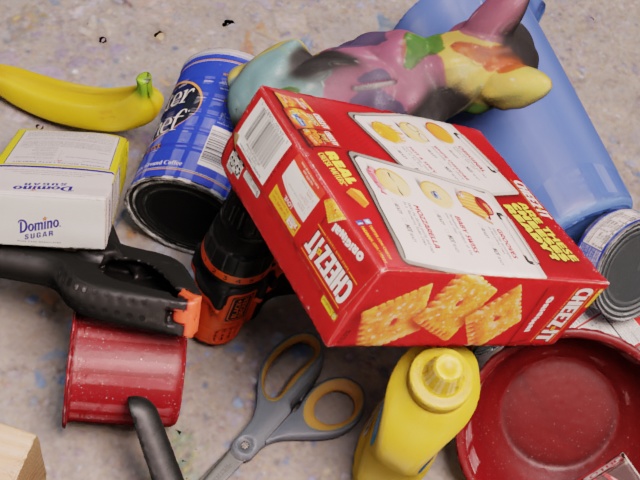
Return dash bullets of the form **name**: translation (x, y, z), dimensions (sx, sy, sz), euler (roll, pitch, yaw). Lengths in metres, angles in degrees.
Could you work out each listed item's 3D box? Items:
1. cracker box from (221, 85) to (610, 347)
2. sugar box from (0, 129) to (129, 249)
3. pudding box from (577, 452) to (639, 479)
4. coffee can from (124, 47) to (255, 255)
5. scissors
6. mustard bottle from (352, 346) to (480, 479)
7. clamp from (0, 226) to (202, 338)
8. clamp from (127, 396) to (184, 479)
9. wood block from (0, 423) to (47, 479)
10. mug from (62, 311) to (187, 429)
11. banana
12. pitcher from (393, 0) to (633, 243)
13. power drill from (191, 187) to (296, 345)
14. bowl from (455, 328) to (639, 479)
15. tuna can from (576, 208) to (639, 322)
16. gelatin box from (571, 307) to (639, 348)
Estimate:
- **cracker box**: translation (0.061, -0.010, 0.692), dimensions (0.213, 0.072, 0.164), euler (5, 41, -42)
- **sugar box**: translation (-0.200, -0.042, 0.816), dimensions (0.093, 0.048, 0.176), euler (3, 22, -6)
- **pudding box**: translation (0.206, 0.219, 0.743), dimensions (0.090, 0.039, 0.113), euler (-36, 85, 11)
- **coffee can**: translation (-0.087, -0.072, 0.874), dimensions (0.103, 0.103, 0.140), euler (17, 58, 1)
- **scissors**: translation (-0.035, 0.157, 0.793), dimensions (0.096, 0.016, 0.201), euler (25, 59, 7)
- **mustard bottle**: translation (0.068, 0.116, 0.727), dimensions (0.058, 0.192, 0.096), euler (30, 65, 8)
- **clamp**: translation (-0.171, 0.022, 0.763), dimensions (0.164, 0.036, 0.210), euler (-12, 27, -44)
- **clamp**: translation (-0.099, 0.190, 0.725), dimensions (0.171, 0.039, 0.120), euler (31, 93, -5)
- **wood block**: translation (-0.299, 0.154, 0.710), dimensions (0.206, 0.091, 0.090), euler (16, 58, 2)
- **mug**: translation (-0.143, 0.088, 0.785), dimensions (0.081, 0.093, 0.117), euler (6, 22, -11)
- **banana**: translation (-0.199, -0.122, 0.896), dimensions (0.198, 0.069, 0.037), euler (6, 50, 32)
- **pitcher**: translation (0.155, -0.097, 0.920), dimensions (0.144, 0.149, 0.243), euler (5, 53, -50)
- **power drill**: translation (-0.005, 0.001, 0.807), dimensions (0.187, 0.185, 0.057), euler (-13, 62, -27)
- **bowl**: translation (0.180, 0.137, 0.789), dimensions (0.162, 0.055, 0.162), euler (1, 100, 5)
- **tuna can**: translation (0.240, 0.019, 0.843), dimensions (0.086, 0.086, 0.034), euler (-22, 30, -21)
- **gelatin box**: translation (0.216, 0.074, 0.876), dimensions (0.089, 0.030, 0.073), euler (-27, 68, -23)
